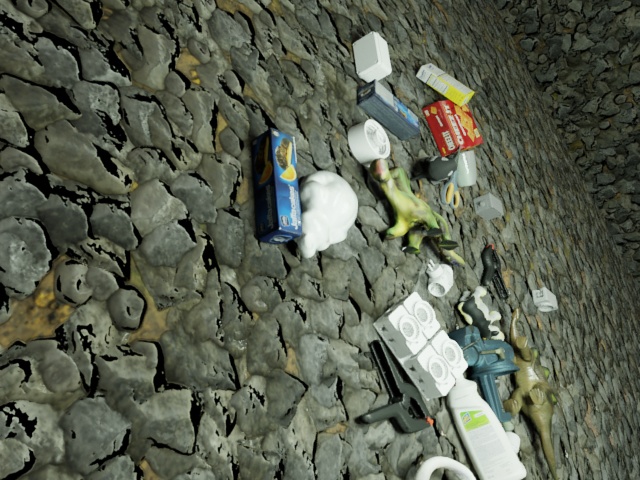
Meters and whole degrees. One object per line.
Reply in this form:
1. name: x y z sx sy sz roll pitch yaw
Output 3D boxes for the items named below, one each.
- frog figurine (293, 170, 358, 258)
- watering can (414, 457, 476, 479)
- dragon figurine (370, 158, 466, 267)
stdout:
1. frog figurine: 0.003 -0.048 0.949 0.163 0.122 0.135 -69 145 -56
2. watering can: 0.278 0.547 0.967 0.343 0.103 0.230 37 47 -33
3. dragon figurine: 0.239 -0.083 1.270 0.405 0.121 0.248 30 42 -49
